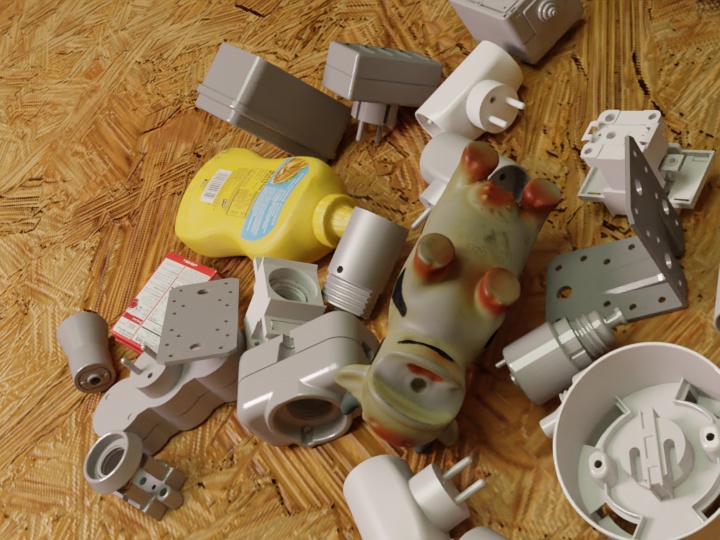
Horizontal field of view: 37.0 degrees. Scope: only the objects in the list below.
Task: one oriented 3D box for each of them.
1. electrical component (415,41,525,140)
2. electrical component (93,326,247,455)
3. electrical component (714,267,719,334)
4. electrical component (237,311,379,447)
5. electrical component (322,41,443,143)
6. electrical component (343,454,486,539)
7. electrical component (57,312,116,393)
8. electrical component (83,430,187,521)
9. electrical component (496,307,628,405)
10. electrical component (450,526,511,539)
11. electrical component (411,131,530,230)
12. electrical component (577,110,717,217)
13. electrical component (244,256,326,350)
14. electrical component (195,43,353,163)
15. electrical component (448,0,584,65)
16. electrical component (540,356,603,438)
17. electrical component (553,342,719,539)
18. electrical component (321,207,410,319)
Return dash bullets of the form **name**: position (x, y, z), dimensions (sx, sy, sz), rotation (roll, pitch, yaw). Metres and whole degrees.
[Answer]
- **electrical component**: position (0.093, -0.126, 0.811), dimensions (0.077, 0.044, 0.079), rotation (-47, 39, -5)
- **electrical component**: position (-0.146, 0.081, 0.804), dimensions (0.138, 0.073, 0.052), rotation (-33, 40, 12)
- **electrical component**: position (0.234, -0.003, 0.578), dimensions (0.079, 0.044, 0.077), rotation (-8, 50, 36)
- **electrical component**: position (-0.034, 0.078, 0.726), dimensions (0.095, 0.053, 0.059), rotation (-26, 42, 22)
- **electrical component**: position (0.014, -0.140, 0.876), dimensions (0.047, 0.083, 0.075), rotation (38, 121, 51)
- **electrical component**: position (0.037, 0.138, 0.619), dimensions (0.079, 0.044, 0.077), rotation (-38, 39, 7)
- **electrical component**: position (-0.230, 0.072, 0.911), dimensions (0.044, 0.044, 0.065), rotation (-38, 44, 7)
- **electrical component**: position (-0.165, 0.146, 0.775), dimensions (0.066, 0.055, 0.048), rotation (13, 64, 46)
- **electrical component**: position (0.121, 0.047, 0.632), dimensions (0.078, 0.040, 0.040), rotation (-33, 40, 12)
- **electrical component**: position (0.080, 0.164, 0.560), dimensions (0.078, 0.040, 0.040), rotation (20, 69, 48)
- **electrical component**: position (0.069, -0.054, 0.765), dimensions (0.079, 0.044, 0.077), rotation (-47, 39, -4)
- **electrical component**: position (0.174, -0.066, 0.672), dimensions (0.081, 0.064, 0.042), rotation (8, 62, 44)
- **electrical component**: position (-0.057, 0.031, 0.780), dimensions (0.081, 0.042, 0.063), rotation (-103, 31, -47)
- **electrical component**: position (-0.072, -0.136, 0.903), dimensions (0.078, 0.113, 0.057), rotation (32, 97, 50)
- **electrical component**: position (0.127, -0.204, 0.839), dimensions (0.061, 0.061, 0.096), rotation (-46, 39, -3)
- **electrical component**: position (0.130, 0.074, 0.605), dimensions (0.061, 0.035, 0.035), rotation (-35, 39, 14)
- **electrical component**: position (0.152, 0.095, 0.543), dimensions (0.099, 0.064, 0.099), rotation (-23, 43, 23)
- **electrical component**: position (0.000, 0.000, 0.773), dimensions (0.043, 0.043, 0.081), rotation (25, 91, 49)
